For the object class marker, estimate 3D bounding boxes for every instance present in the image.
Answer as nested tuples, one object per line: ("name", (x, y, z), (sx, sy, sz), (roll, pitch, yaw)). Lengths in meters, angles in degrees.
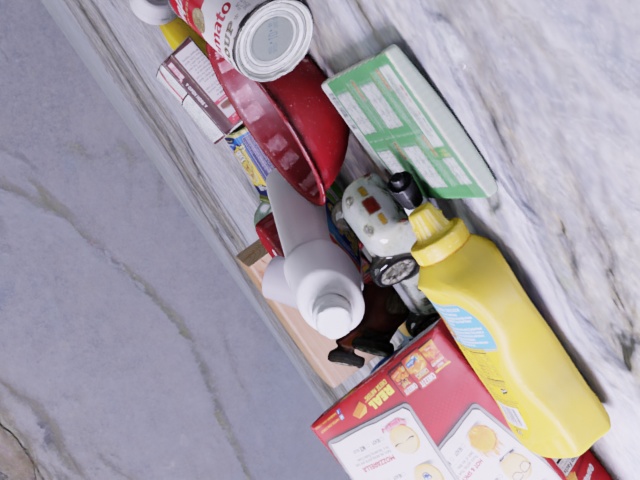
("marker", (0.079, -0.010, 0.755), (0.020, 0.020, 0.121), (45, 177, 45))

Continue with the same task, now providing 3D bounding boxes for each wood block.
("wood block", (-0.013, 0.084, 1.435), (0.206, 0.090, 0.090), (56, 171, -16))

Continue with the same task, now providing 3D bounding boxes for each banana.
("banana", (-0.119, -0.190, 1.105), (0.069, 0.037, 0.198), (58, 173, -32))

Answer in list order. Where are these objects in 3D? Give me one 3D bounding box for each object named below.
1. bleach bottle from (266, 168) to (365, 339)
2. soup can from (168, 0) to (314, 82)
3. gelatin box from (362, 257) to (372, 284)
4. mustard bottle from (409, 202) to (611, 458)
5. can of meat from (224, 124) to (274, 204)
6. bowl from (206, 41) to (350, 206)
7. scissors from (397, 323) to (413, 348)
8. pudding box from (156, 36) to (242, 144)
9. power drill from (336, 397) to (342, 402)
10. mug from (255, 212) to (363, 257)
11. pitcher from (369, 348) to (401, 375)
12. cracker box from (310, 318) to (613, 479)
("bleach bottle", (0.002, 0.014, 0.917), (0.102, 0.068, 0.251), (58, -171, -25))
("soup can", (-0.059, -0.167, 0.775), (0.102, 0.068, 0.068), (46, 169, 37))
("gelatin box", (0.046, 0.049, 1.183), (0.073, 0.030, 0.089), (45, 168, 37))
("mustard bottle", (0.119, 0.057, 0.731), (0.191, 0.058, 0.096), (55, 171, -10))
("can of meat", (-0.053, -0.087, 1.093), (0.084, 0.057, 0.102), (58, 171, -13))
("bowl", (-0.024, -0.108, 0.862), (0.162, 0.055, 0.162), (52, 171, 11))
("scissors", (0.093, 0.104, 1.194), (0.096, 0.016, 0.202), (57, 171, -10))
("pudding box", (-0.109, -0.136, 0.993), (0.090, 0.039, 0.113), (48, 174, -8))
("power drill", (0.094, 0.242, 1.182), (0.187, 0.184, 0.057), (58, 173, -10))
("mug", (-0.007, 0.001, 1.108), (0.117, 0.081, 0.093), (48, 169, 36))
("pitcher", (0.120, 0.229, 1.037), (0.149, 0.144, 0.243), (34, 147, 53))
("cracker box", (0.120, 0.182, 0.860), (0.214, 0.164, 0.072), (50, -146, 6))
